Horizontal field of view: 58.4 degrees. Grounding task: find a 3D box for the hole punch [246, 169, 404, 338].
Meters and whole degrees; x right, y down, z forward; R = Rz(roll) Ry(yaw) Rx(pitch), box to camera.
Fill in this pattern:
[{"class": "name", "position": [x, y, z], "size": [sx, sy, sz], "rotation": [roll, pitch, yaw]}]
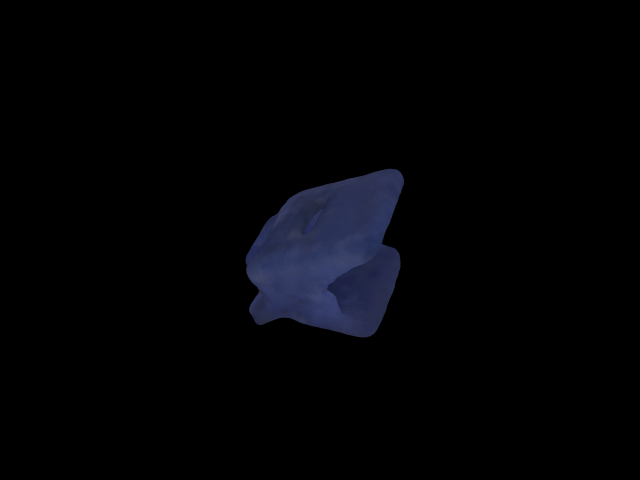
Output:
[{"class": "hole punch", "position": [0.004, 0.001, 0.400], "size": [0.101, 0.091, 0.109], "rotation": [11, 39, 14]}]
